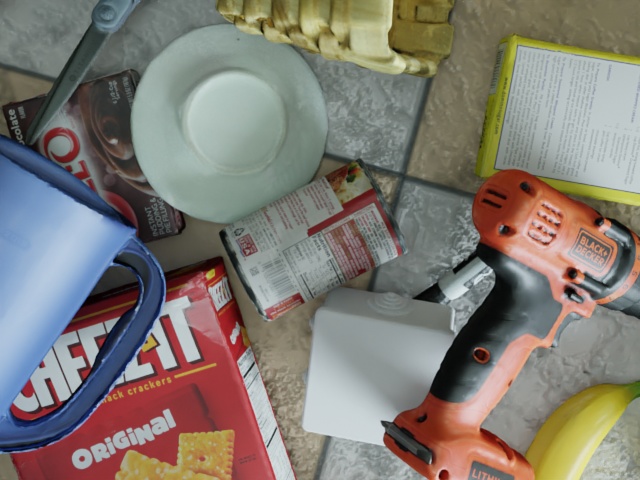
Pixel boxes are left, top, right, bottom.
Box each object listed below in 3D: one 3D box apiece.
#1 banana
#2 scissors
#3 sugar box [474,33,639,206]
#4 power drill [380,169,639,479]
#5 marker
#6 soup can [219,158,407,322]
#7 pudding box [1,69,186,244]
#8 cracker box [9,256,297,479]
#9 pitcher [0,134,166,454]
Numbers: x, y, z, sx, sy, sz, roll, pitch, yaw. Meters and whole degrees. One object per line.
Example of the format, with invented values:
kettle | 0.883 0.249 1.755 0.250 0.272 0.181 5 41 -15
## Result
banana | 0.161 0.175 0.710 0.069 0.037 0.198 21 98 1
scissors | -0.143 -0.161 0.681 0.201 0.016 0.096 -44 84 -6
sugar box | 0.194 -0.070 0.676 0.176 0.048 0.093 10 98 -1
power drill | 0.132 0.068 0.649 0.184 0.057 0.187 26 90 -34
marker | 0.106 0.014 0.694 0.121 0.020 0.020 -39 93 18
soup can | -0.004 0.001 0.679 0.102 0.068 0.068 -27 94 -1
pudding box | -0.147 -0.047 0.704 0.090 0.039 0.113 -15 96 5
cracker box | -0.112 0.138 0.706 0.164 0.072 0.214 -18 95 7
pitcher | -0.214 0.060 0.619 0.149 0.144 0.243 32 90 33
